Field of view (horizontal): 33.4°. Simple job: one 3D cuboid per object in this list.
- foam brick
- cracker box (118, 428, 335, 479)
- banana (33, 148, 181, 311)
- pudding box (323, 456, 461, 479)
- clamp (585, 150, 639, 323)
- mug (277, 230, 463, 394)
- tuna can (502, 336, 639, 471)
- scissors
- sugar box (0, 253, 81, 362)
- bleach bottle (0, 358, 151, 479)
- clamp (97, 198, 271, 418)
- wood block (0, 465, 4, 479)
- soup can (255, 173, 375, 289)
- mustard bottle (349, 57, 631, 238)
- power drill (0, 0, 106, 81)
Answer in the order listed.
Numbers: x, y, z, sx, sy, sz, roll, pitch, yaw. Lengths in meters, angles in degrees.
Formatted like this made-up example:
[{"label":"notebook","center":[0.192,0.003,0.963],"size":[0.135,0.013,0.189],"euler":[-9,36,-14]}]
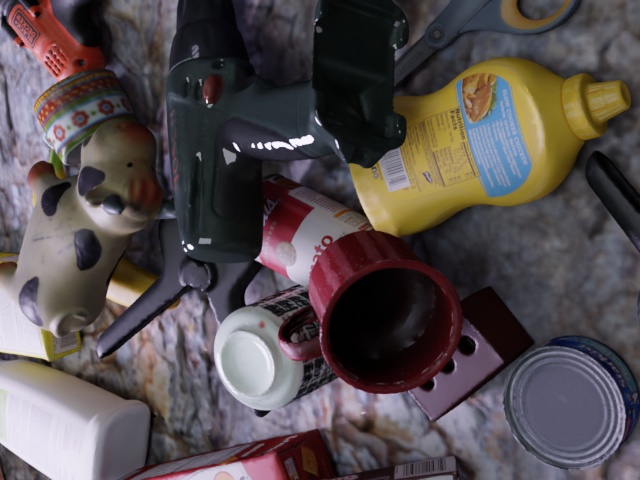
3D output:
[{"label":"foam brick","center":[0.099,0.080,0.746],"size":[0.053,0.051,0.078],"euler":[51,123,15]},{"label":"cracker box","center":[-0.070,0.259,0.893],"size":[0.214,0.072,0.164],"euler":[-20,90,35]},{"label":"banana","center":[-0.201,0.003,0.948],"size":[0.198,0.037,0.070],"euler":[49,123,16]},{"label":"pudding box","center":[0.055,0.216,0.788],"size":[0.113,0.039,0.090],"euler":[-12,95,9]},{"label":"clamp","center":[0.222,0.016,0.654],"size":[0.120,0.039,0.171],"euler":[7,104,36]},{"label":"mug","center":[0.027,0.048,0.706],"size":[0.117,0.081,0.093],"euler":[-24,112,-2]},{"label":"tuna can","center":[0.168,0.108,0.715],"size":[0.086,0.033,0.086],"euler":[8,105,33]},{"label":"scissors","center":[0.099,-0.134,0.721],"size":[0.096,0.016,0.202],"euler":[44,122,19]},{"label":"sugar box","center":[-0.309,0.060,1.032],"size":[0.177,0.048,0.093],"euler":[4,102,38]},{"label":"bleach bottle","center":[-0.274,0.158,1.019],"size":[0.251,0.067,0.103],"euler":[21,111,32]},{"label":"clamp","center":[-0.085,0.034,0.867],"size":[0.165,0.036,0.210],"euler":[24,105,14]},{"label":"wood block","center":[-0.384,0.277,1.104],"size":[0.090,0.090,0.206],"euler":[-10,94,36]},{"label":"soup can","center":[-0.005,0.001,0.793],"size":[0.102,0.068,0.068],"euler":[28,115,26]},{"label":"mustard bottle","center":[0.110,-0.067,0.702],"size":[0.192,0.058,0.096],"euler":[-16,88,37]},{"label":"power drill","center":[-0.217,-0.247,0.895],"size":[0.184,0.057,0.188],"euler":[48,125,13]}]
